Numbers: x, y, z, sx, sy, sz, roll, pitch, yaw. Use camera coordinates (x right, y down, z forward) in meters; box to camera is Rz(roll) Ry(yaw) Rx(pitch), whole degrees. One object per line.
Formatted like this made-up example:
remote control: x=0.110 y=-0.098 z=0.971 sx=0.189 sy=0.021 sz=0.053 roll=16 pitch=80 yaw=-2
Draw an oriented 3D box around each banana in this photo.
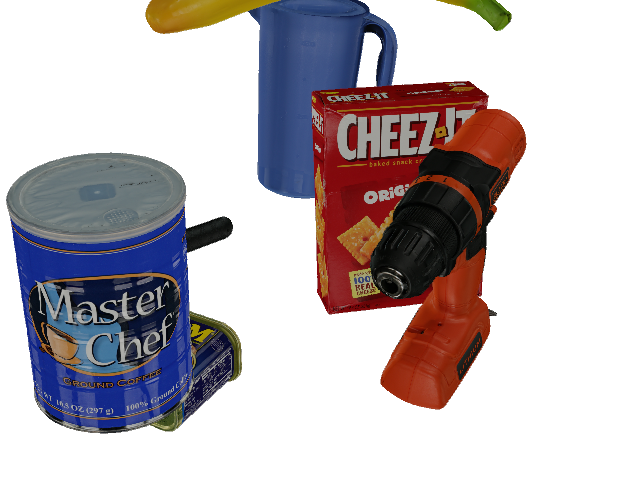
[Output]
banana: x=0.004 y=-0.145 z=0.580 sx=0.197 sy=0.069 sz=0.037 roll=-4 pitch=-41 yaw=-8

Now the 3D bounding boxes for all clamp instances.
clamp: x=-0.179 y=0.010 z=1.196 sx=0.120 sy=0.039 sz=0.171 roll=-3 pitch=29 yaw=30

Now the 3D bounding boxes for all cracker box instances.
cracker box: x=0.078 y=-0.042 z=1.054 sx=0.164 sy=0.214 sz=0.072 roll=-5 pitch=21 yaw=-10

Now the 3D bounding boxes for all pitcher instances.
pitcher: x=-0.007 y=-0.178 z=1.318 sx=0.144 sy=0.243 sz=0.149 roll=-10 pitch=29 yaw=-29

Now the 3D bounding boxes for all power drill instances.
power drill: x=0.082 y=0.026 z=0.723 sx=0.057 sy=0.188 sz=0.184 roll=23 pitch=45 yaw=20

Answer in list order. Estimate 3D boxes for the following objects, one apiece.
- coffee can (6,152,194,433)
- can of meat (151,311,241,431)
coffee can: x=-0.131 y=0.031 z=0.653 sx=0.103 sy=0.140 sz=0.103 roll=1 pitch=30 yaw=-1
can of meat: x=-0.128 y=0.099 z=0.851 sx=0.102 sy=0.057 sz=0.083 roll=16 pitch=33 yaw=25
